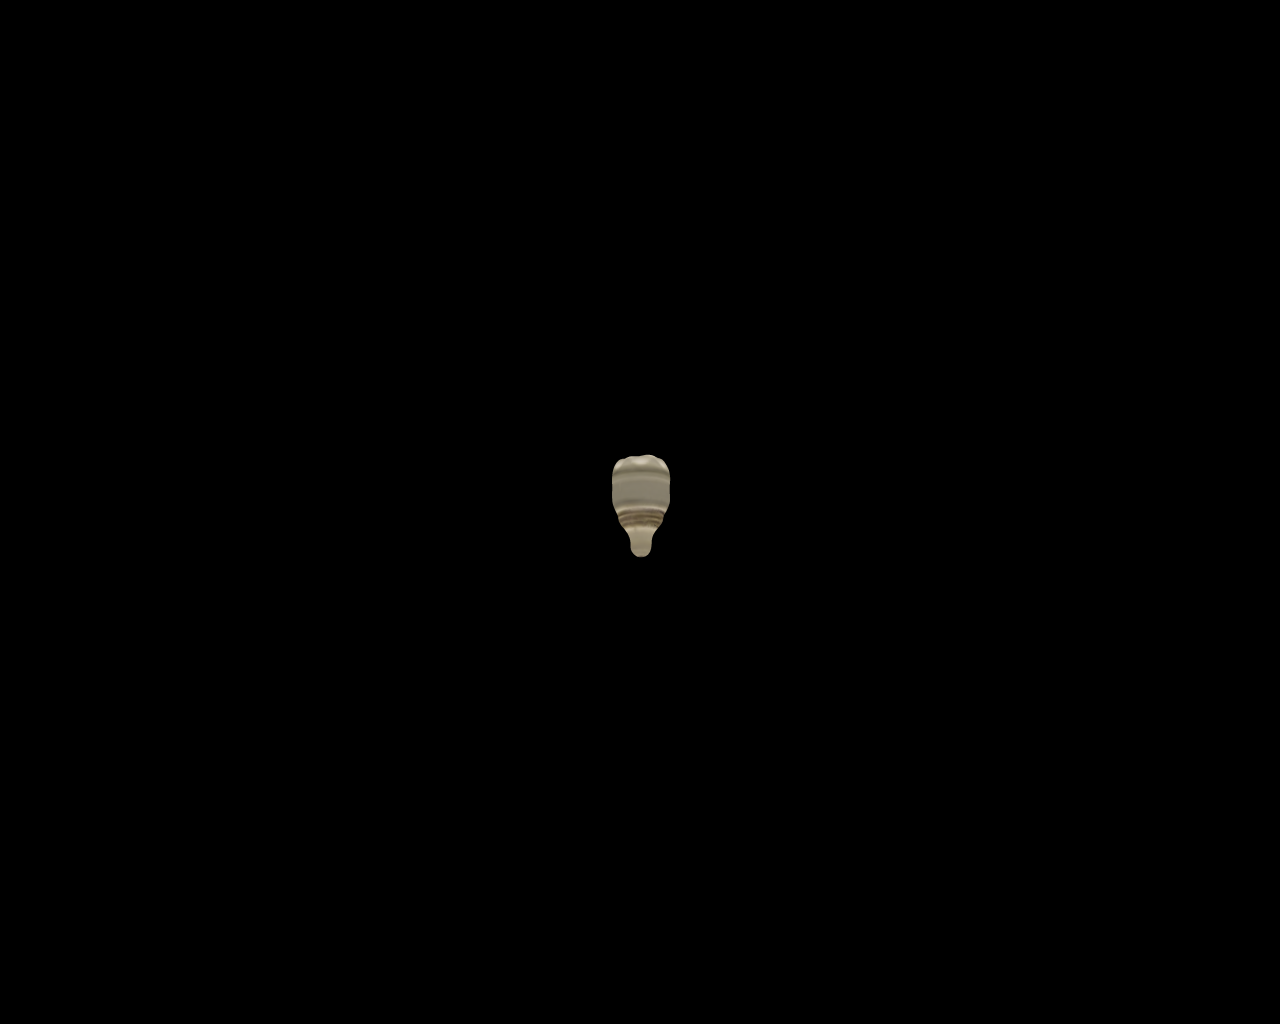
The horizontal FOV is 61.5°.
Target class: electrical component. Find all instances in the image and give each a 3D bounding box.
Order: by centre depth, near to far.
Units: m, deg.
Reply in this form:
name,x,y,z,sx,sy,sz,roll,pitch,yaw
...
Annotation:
name,x,y,z,sx,sy,sz,roll,pitch,yaw
electrical component,0.001,-0.003,0.650,0.035,0.061,0.035,0,-11,0
